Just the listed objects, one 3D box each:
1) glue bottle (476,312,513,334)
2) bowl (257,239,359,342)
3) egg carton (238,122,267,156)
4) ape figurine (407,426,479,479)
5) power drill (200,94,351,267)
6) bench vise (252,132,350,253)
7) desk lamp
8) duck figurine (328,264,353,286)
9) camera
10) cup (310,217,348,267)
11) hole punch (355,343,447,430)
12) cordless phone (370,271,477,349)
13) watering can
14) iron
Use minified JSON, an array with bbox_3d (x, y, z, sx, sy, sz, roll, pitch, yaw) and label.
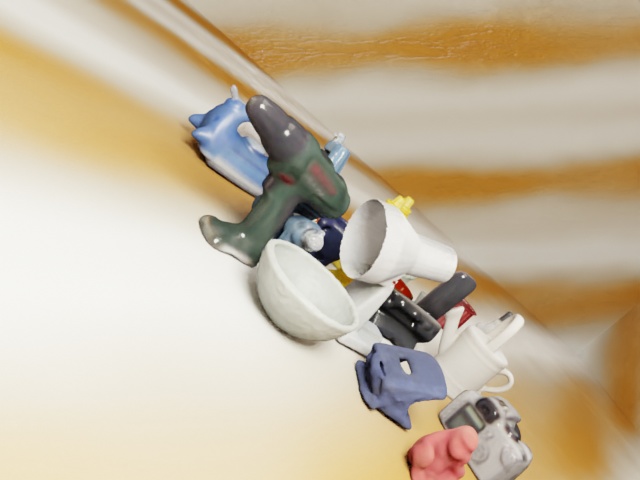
[{"bbox_3d":[0.333,0.209,1.189,0.037,0.173,0.078,30,20,-42],"label":"glue bottle"},{"bbox_3d":[-0.029,0.081,0.777,0.168,0.074,0.167,40,15,-13],"label":"bowl"},{"bbox_3d":[-0.144,-0.192,1.234,0.151,0.069,0.107,34,18,-34],"label":"egg carton"},{"bbox_3d":[0.160,0.270,0.724,0.078,0.092,0.076,42,15,-6],"label":"ape figurine"},{"bbox_3d":[-0.071,-0.069,0.816,0.231,0.208,0.075,31,19,-40],"label":"power drill"},{"bbox_3d":[-0.011,-0.062,0.931,0.122,0.219,0.207,26,23,-50],"label":"bench vise"},{"bbox_3d":[0.096,0.063,0.885,0.204,0.213,0.117,34,17,-33],"label":"desk lamp"},{"bbox_3d":[0.051,0.071,0.995,0.078,0.086,0.104,31,19,-40],"label":"duck figurine"},{"bbox_3d":[0.286,0.314,0.917,0.137,0.100,0.142,29,20,-44],"label":"camera"},{"bbox_3d":[0.010,0.004,1.052,0.091,0.095,0.118,52,17,29],"label":"cup"},{"bbox_3d":[0.114,0.195,0.810,0.101,0.091,0.108,39,15,-19],"label":"hole punch"},{"bbox_3d":[0.183,0.105,1.054,0.148,0.185,0.094,37,16,-24],"label":"cordless phone"},{"bbox_3d":[0.296,0.202,1.070,0.173,0.194,0.101,41,15,-10],"label":"watering can"},{"bbox_3d":[-0.122,-0.176,1.109,0.259,0.141,0.118,34,17,-33],"label":"iron"}]
